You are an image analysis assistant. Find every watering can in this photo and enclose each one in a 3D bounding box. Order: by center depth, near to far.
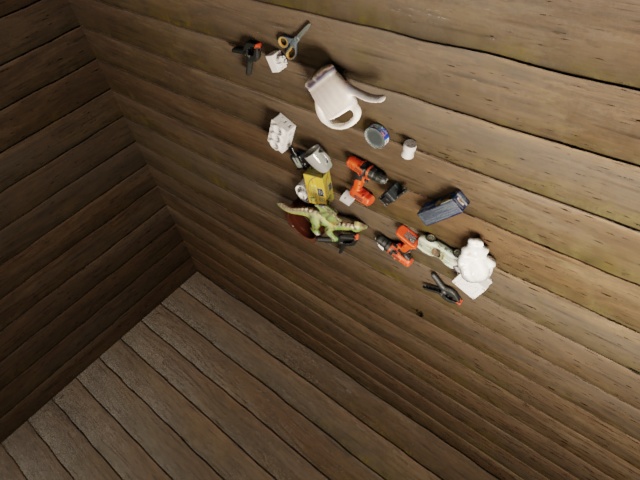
[{"bbox_3d":[0.070,-0.491,1.728,0.223,0.105,0.345,54,152,-12],"label":"watering can"}]

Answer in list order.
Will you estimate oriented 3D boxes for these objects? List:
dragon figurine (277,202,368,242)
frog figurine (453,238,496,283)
[{"bbox_3d":[0.007,-0.113,2.236,0.410,0.124,0.239,22,158,-2],"label":"dragon figurine"},{"bbox_3d":[0.551,0.071,1.804,0.137,0.126,0.155,9,137,-2],"label":"frog figurine"}]
